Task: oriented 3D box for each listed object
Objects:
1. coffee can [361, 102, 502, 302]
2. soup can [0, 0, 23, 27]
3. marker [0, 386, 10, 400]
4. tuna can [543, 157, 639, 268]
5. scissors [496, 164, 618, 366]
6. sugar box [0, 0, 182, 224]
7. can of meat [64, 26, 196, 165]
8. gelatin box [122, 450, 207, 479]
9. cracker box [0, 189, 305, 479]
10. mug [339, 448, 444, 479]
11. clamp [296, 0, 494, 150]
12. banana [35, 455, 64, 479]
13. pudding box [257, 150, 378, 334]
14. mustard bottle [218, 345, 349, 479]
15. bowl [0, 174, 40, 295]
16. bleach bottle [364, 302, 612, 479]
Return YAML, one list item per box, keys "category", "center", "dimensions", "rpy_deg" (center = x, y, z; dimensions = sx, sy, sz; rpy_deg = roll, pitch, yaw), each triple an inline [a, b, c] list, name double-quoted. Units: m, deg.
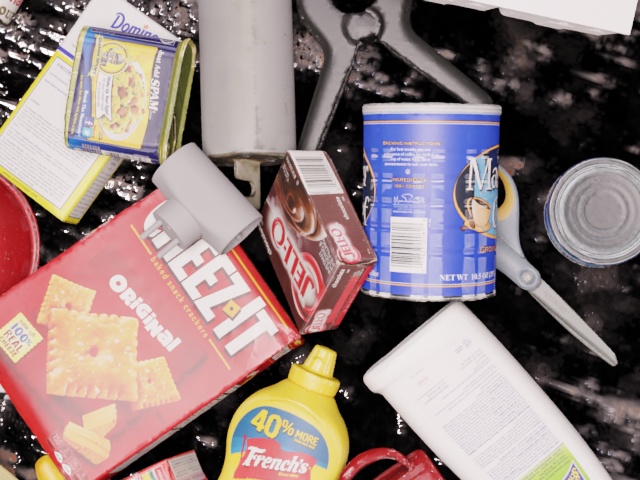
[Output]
- category: "coffee can"
  center: [0.082, -0.030, 0.796]
  dimensions: [0.103, 0.102, 0.140]
  rpy_deg: [1, 95, 7]
- category: "soup can"
  center: [-0.263, -0.238, 0.887]
  dimensions: [0.068, 0.068, 0.102]
  rpy_deg: [33, 92, 8]
- category: "marker"
  center: [-0.249, 0.125, 0.890]
  dimensions: [0.121, 0.020, 0.020]
  rpy_deg: [0, 87, 7]
- category: "tuna can"
  center: [0.219, -0.021, 0.832]
  dimensions: [0.086, 0.033, 0.086]
  rpy_deg: [0, 87, 7]
- category: "scissors"
  center: [0.167, 0.009, 0.844]
  dimensions: [0.202, 0.016, 0.096]
  rpy_deg: [30, 96, 8]
- category: "sugar box"
  center: [-0.190, -0.111, 0.883]
  dimensions: [0.093, 0.048, 0.176]
  rpy_deg: [37, 88, 6]
- category: "can of meat"
  center: [-0.148, -0.111, 0.829]
  dimensions: [0.084, 0.057, 0.102]
  rpy_deg: [10, 90, 2]
- category: "gelatin box"
  center: [-0.136, 0.194, 0.837]
  dimensions: [0.073, 0.089, 0.030]
  rpy_deg: [-26, 81, 5]
- category: "cracker box"
  center: [-0.145, 0.073, 0.842]
  dimensions: [0.213, 0.072, 0.164]
  rpy_deg: [-35, 84, -4]
- category: "mug"
  center: [0.061, 0.205, 0.808]
  dimensions: [0.081, 0.093, 0.117]
  rpy_deg: [-36, 107, -1]
- category: "clamp"
  center: [0.047, -0.167, 0.860]
  dimensions: [0.164, 0.036, 0.210]
  rpy_deg: [-9, 90, 5]
- category: "banana"
  center: [-0.186, 0.268, 0.851]
  dimensions: [0.037, 0.069, 0.198]
  rpy_deg: [-15, 79, 15]
- category: "pudding box"
  center: [-0.005, 0.001, 0.812]
  dimensions: [0.039, 0.090, 0.113]
  rpy_deg: [-3, 52, -27]
- category: "mustard bottle"
  center: [-0.030, 0.174, 0.841]
  dimensions: [0.096, 0.058, 0.191]
  rpy_deg: [22, 89, 16]
- category: "bowl"
  center: [-0.319, 0.008, 0.888]
  dimensions: [0.162, 0.055, 0.162]
  rpy_deg: [0, 87, 8]
- category: "bleach bottle"
  center: [0.150, 0.170, 0.817]
  dimensions: [0.102, 0.068, 0.251]
  rpy_deg: [-40, 85, 4]
